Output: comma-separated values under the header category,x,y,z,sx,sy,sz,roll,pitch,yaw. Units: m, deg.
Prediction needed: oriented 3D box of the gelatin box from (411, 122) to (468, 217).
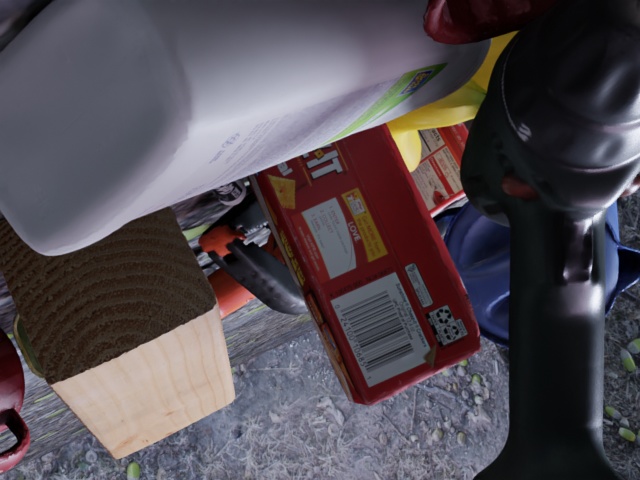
category,x,y,z,sx,sy,sz,roll,pitch,yaw
gelatin box,0.069,-0.053,0.752,0.030,0.073,0.089,-22,171,-46

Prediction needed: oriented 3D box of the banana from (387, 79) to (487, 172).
category,x,y,z,sx,sy,sz,roll,pitch,yaw
banana,0.050,-0.068,0.612,0.037,0.069,0.198,-52,-173,-8

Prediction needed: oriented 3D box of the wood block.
category,x,y,z,sx,sy,sz,roll,pitch,yaw
wood block,-0.109,0.050,0.610,0.090,0.091,0.206,-25,161,-11

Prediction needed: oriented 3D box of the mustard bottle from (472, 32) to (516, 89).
category,x,y,z,sx,sy,sz,roll,pitch,yaw
mustard bottle,0.139,-0.100,0.665,0.096,0.058,0.191,-10,176,18

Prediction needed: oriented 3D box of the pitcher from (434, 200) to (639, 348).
category,x,y,z,sx,sy,sz,roll,pitch,yaw
pitcher,0.176,-0.011,0.892,0.145,0.149,0.242,-48,178,23

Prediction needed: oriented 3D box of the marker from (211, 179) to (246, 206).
category,x,y,z,sx,sy,sz,roll,pitch,yaw
marker,-0.058,-0.037,0.609,0.020,0.020,0.121,-27,173,0

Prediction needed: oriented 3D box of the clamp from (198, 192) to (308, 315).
category,x,y,z,sx,sy,sz,roll,pitch,yaw
clamp,-0.005,0.001,0.780,0.036,0.164,0.209,-24,152,35

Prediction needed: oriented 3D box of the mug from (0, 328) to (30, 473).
category,x,y,z,sx,sy,sz,roll,pitch,yaw
mug,-0.218,0.094,0.618,0.081,0.117,0.093,-25,141,-61

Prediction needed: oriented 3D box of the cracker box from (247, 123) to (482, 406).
category,x,y,z,sx,sy,sz,roll,pitch,yaw
cracker box,0.017,0.006,0.608,0.072,0.164,0.214,-24,173,-4

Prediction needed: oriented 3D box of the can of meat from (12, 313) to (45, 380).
category,x,y,z,sx,sy,sz,roll,pitch,yaw
can of meat,-0.157,0.055,0.776,0.102,0.057,0.084,-28,175,11

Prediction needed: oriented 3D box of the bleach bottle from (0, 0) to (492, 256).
category,x,y,z,sx,sy,sz,roll,pitch,yaw
bleach bottle,-0.007,-0.065,0.424,0.103,0.068,0.250,-31,174,38

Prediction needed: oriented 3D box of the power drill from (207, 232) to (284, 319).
category,x,y,z,sx,sy,sz,roll,pitch,yaw
power drill,-0.085,0.058,0.850,0.188,0.057,0.184,-28,-159,14

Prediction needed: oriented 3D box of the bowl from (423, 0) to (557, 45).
category,x,y,z,sx,sy,sz,roll,pitch,yaw
bowl,0.094,-0.129,0.347,0.162,0.055,0.162,-27,173,-4
